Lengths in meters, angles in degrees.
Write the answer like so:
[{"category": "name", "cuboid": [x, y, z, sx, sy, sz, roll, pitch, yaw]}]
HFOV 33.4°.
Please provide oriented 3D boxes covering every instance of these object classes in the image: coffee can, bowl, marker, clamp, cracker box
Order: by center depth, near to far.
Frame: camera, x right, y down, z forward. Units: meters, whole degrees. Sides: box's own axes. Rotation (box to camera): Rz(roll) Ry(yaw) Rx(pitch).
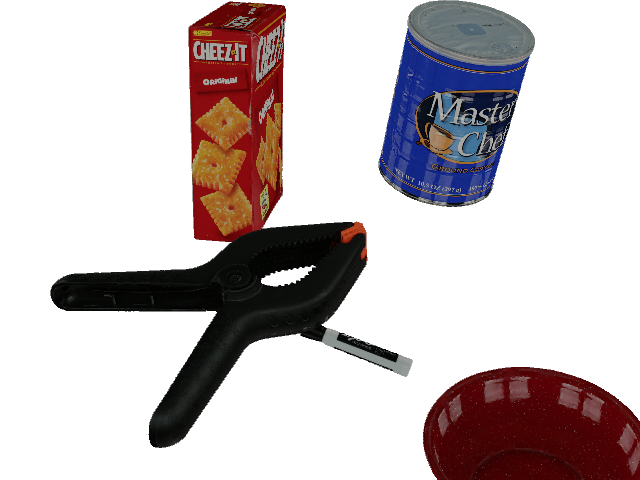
[{"category": "clamp", "cuboid": [-0.064, 0.035, 0.703, 0.209, 0.036, 0.165, -30, 46, -28]}, {"category": "bowl", "cuboid": [0.154, 0.164, 0.769, 0.162, 0.055, 0.162, -1, 35, 0]}, {"category": "coffee can", "cuboid": [0.111, -0.114, 0.890, 0.102, 0.140, 0.103, 7, 36, -5]}, {"category": "marker", "cuboid": [0.034, 0.107, 1.079, 0.121, 0.020, 0.020, 21, 2, 5]}, {"category": "cracker box", "cuboid": [-0.080, -0.125, 1.092, 0.072, 0.214, 0.164, 5, 21, 7]}]
